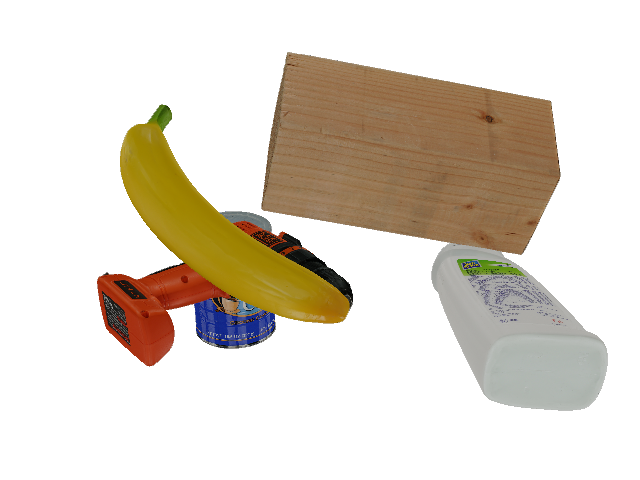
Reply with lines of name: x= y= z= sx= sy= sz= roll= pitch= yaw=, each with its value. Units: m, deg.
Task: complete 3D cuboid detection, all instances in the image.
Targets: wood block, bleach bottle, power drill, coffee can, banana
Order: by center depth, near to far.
banana: x=-0.066 y=-0.013 z=0.651 sx=0.069 sy=0.198 sz=0.037 roll=-31 pitch=-24 yaw=-26
wood block: x=0.066 y=-0.066 z=0.812 sx=0.206 sy=0.091 sz=0.090 roll=10 pitch=-42 yaw=-5
bleach bottle: x=0.160 y=0.056 z=0.937 sx=0.102 sy=0.068 sz=0.251 roll=5 pitch=21 yaw=-8
power drill: x=-0.087 y=0.048 z=0.944 sx=0.187 sy=0.057 sz=0.185 roll=-19 pitch=26 yaw=-30
coffee can: x=-0.109 y=0.048 z=1.324 sx=0.103 sy=0.140 sz=0.103 roll=-1 pitch=26 yaw=0
